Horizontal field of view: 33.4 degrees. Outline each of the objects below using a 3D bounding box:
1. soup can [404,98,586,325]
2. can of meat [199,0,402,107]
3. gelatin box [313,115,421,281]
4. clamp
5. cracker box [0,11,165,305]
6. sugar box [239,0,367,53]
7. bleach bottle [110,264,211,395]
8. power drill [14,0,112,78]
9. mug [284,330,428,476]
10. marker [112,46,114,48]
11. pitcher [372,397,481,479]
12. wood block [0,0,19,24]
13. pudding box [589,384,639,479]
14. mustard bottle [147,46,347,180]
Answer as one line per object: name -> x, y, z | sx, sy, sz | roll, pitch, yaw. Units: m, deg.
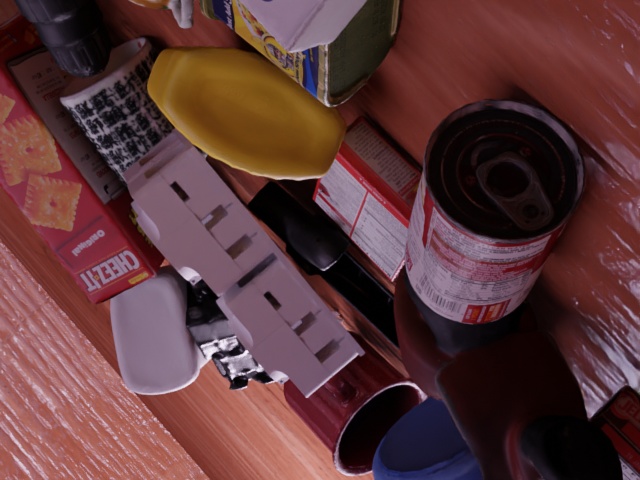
soup can -> 0.076, -0.009, 0.489 | 0.068, 0.068, 0.102 | 44, 162, 17
can of meat -> -0.010, -0.120, 0.488 | 0.084, 0.057, 0.102 | 41, 161, 18
gelatin box -> 0.034, -0.023, 0.622 | 0.073, 0.030, 0.089 | 45, 162, 10
clamp -> -0.005, 0.001, 0.716 | 0.172, 0.039, 0.120 | 39, 169, 40
cracker box -> -0.199, -0.078, 0.865 | 0.213, 0.072, 0.164 | 57, -160, -20
sugar box -> -0.036, -0.166, 0.406 | 0.176, 0.048, 0.093 | 48, 122, 10
bleach bottle -> -0.118, 0.070, 0.984 | 0.250, 0.068, 0.102 | -13, -88, -81
power drill -> -0.211, -0.209, 0.701 | 0.188, 0.057, 0.184 | 39, 156, 44
mug -> 0.019, 0.119, 0.837 | 0.082, 0.093, 0.117 | 41, 177, 40
marker -> -0.160, -0.130, 0.885 | 0.121, 0.020, 0.020 | 57, 161, -19
pitcher -> 0.135, 0.223, 0.704 | 0.243, 0.144, 0.149 | 58, 160, -15
wood block -> -0.292, -0.168, 1.007 | 0.091, 0.090, 0.206 | 29, 153, 48
pudding box -> 0.176, 0.137, 0.592 | 0.090, 0.039, 0.113 | 47, 159, 16
mustard bottle -> -0.051, -0.079, 0.619 | 0.096, 0.058, 0.192 | 21, -174, -16
